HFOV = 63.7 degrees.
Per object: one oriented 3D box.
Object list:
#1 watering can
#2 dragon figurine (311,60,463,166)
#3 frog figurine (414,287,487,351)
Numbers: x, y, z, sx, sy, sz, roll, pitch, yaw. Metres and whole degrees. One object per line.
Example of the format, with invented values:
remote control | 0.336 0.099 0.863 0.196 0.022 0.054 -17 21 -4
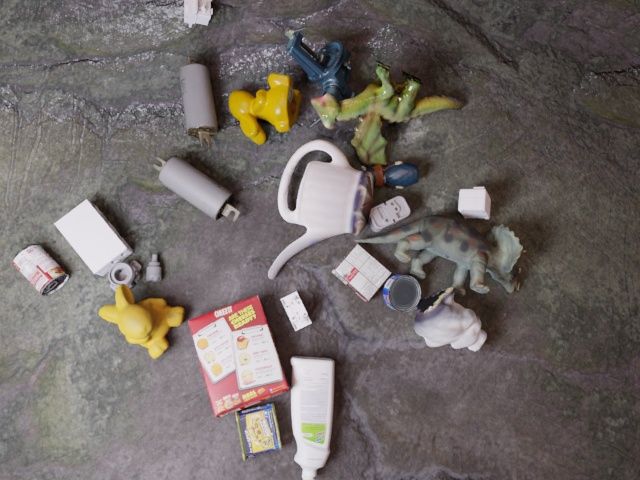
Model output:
watering can | 0.004 -0.061 1.210 0.224 0.103 0.349 11 87 10
dragon figurine | 0.167 -0.294 1.261 0.408 0.124 0.240 14 110 -30
frog figurine | 0.296 0.202 1.167 0.136 0.124 0.159 -38 92 23
